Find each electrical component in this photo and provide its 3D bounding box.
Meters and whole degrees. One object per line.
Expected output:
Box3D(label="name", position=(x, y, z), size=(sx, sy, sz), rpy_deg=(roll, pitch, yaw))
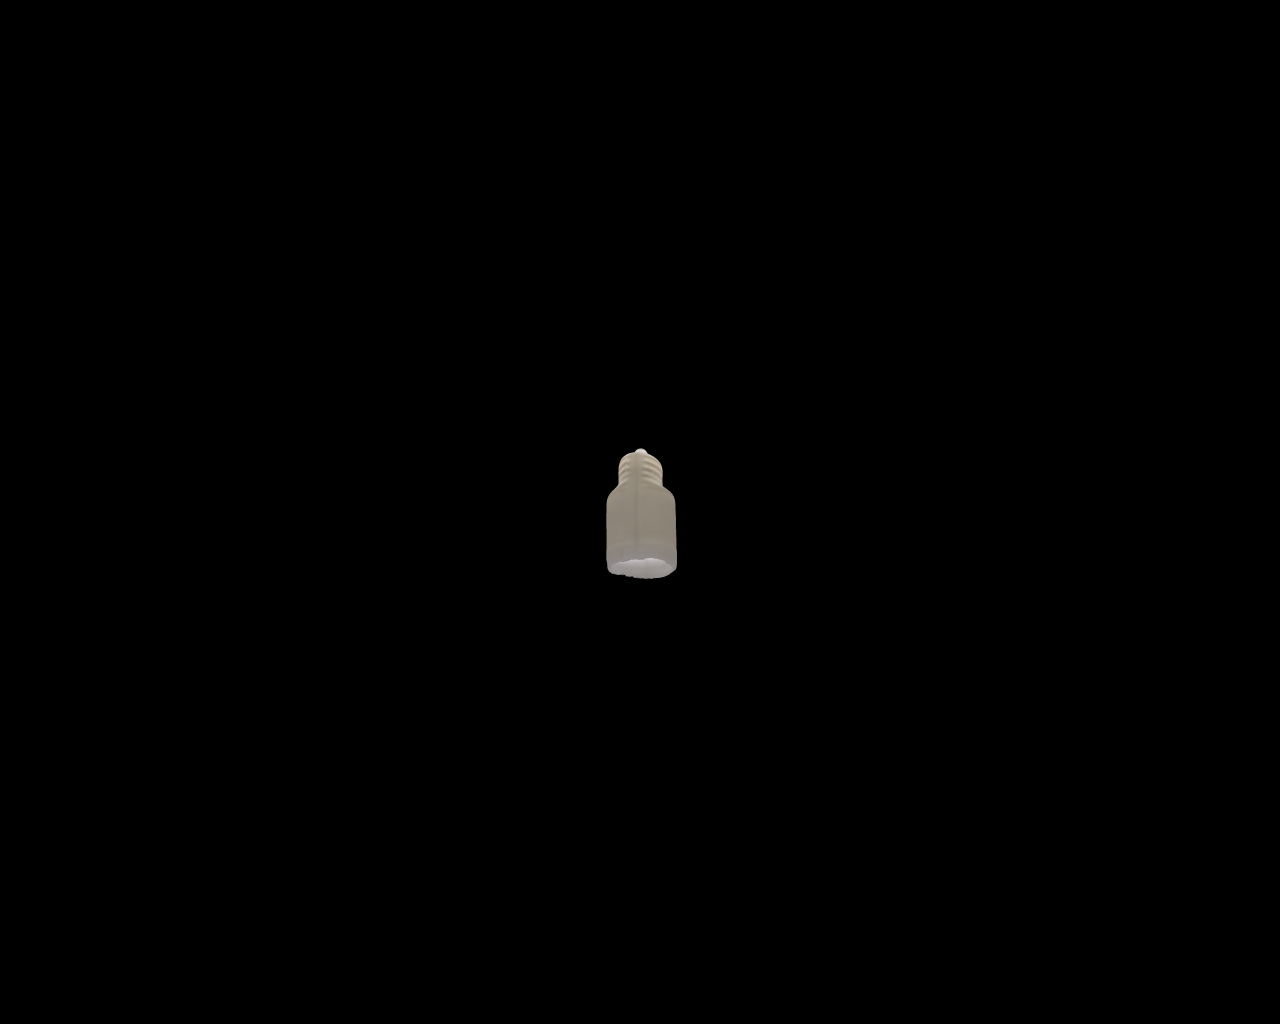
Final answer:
Box3D(label="electrical component", position=(0.001, -0.003, 0.650), size=(0.043, 0.081, 0.043), rpy_deg=(0, -19, 0))
